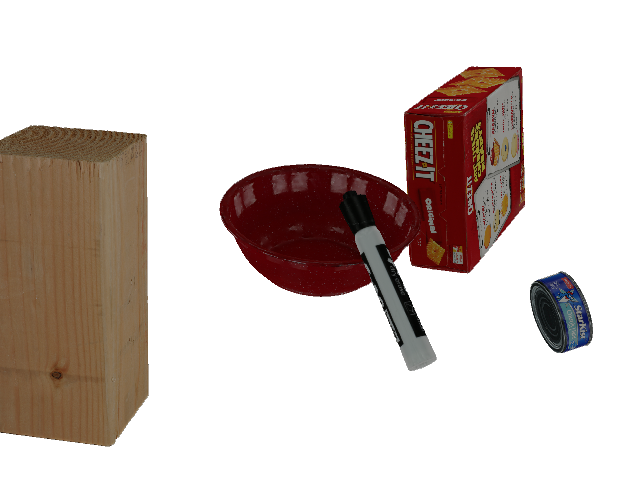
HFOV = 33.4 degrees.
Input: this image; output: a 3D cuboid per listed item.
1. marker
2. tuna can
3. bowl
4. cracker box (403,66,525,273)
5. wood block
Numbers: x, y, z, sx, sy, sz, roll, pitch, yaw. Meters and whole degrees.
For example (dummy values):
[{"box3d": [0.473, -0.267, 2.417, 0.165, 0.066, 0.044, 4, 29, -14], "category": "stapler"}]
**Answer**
[{"box3d": [0.040, 0.023, 0.666, 0.020, 0.121, 0.020, -20, -18, -7], "category": "marker"}, {"box3d": [0.263, 0.079, 1.172, 0.033, 0.086, 0.086, -17, 3, -9], "category": "tuna can"}, {"box3d": [-0.001, -0.002, 0.863, 0.162, 0.055, 0.162, 3, 31, -2], "category": "bowl"}, {"box3d": [0.155, -0.082, 1.121, 0.072, 0.164, 0.213, 5, 22, 25], "category": "cracker box"}, {"box3d": [-0.178, 0.030, 0.761, 0.091, 0.206, 0.090, 6, 19, 8], "category": "wood block"}]
